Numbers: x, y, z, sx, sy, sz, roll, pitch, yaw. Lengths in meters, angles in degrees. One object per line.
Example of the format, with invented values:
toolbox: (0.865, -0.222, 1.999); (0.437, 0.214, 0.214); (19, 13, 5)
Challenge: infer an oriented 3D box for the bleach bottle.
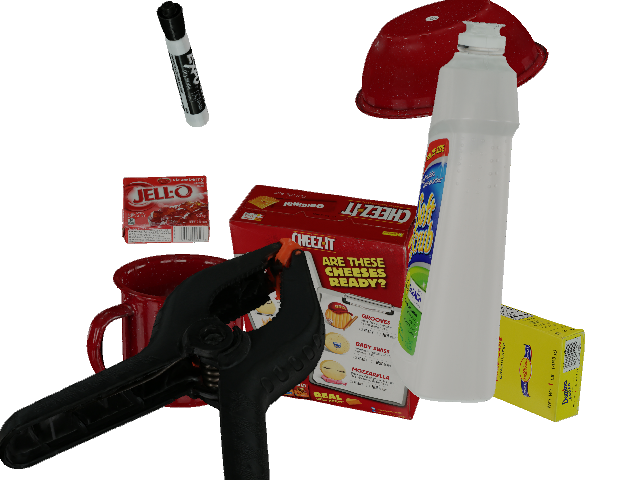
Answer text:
bleach bottle: (0.096, -0.022, 0.732); (0.068, 0.251, 0.102); (3, 13, -6)

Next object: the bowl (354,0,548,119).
bowl: (0.099, -0.156, 0.868); (0.162, 0.055, 0.162); (-15, 24, 7)

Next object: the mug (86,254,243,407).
mug: (-0.103, 0.064, 0.723); (0.117, 0.081, 0.093); (-13, 23, -40)

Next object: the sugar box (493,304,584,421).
sugar box: (0.194, 0.119, 1.132); (0.048, 0.093, 0.177); (-9, 17, -42)

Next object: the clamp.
clamp: (-0.041, 0.062, 0.467); (0.120, 0.039, 0.171); (27, 48, 21)

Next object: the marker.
marker: (-0.105, -0.134, 0.818); (0.020, 0.020, 0.121); (0, -37, 7)

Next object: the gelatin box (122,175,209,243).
gelatin box: (-0.162, -0.033, 1.115); (0.089, 0.073, 0.030); (-1, -42, -8)

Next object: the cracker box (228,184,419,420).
cracker box: (0.013, 0.059, 0.997); (0.164, 0.214, 0.072); (8, 39, 17)
